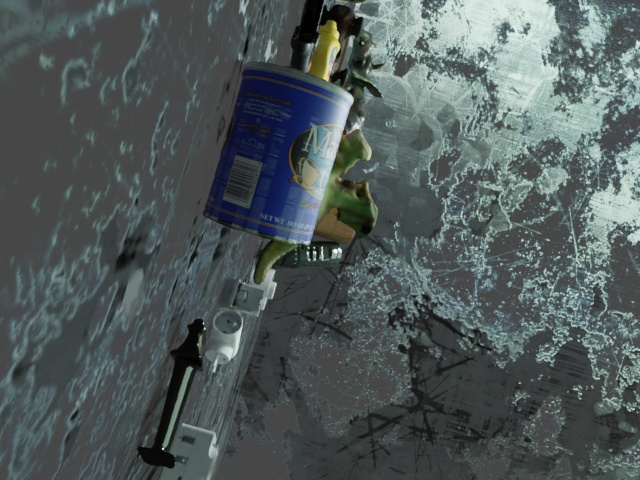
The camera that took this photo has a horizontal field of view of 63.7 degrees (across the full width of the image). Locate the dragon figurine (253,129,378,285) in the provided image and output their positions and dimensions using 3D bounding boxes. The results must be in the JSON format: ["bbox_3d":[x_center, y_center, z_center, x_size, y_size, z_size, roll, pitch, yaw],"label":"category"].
[{"bbox_3d":[0.003,-0.056,1.104,0.125,0.242,0.402,-86,-170,-61],"label":"dragon figurine"}]
